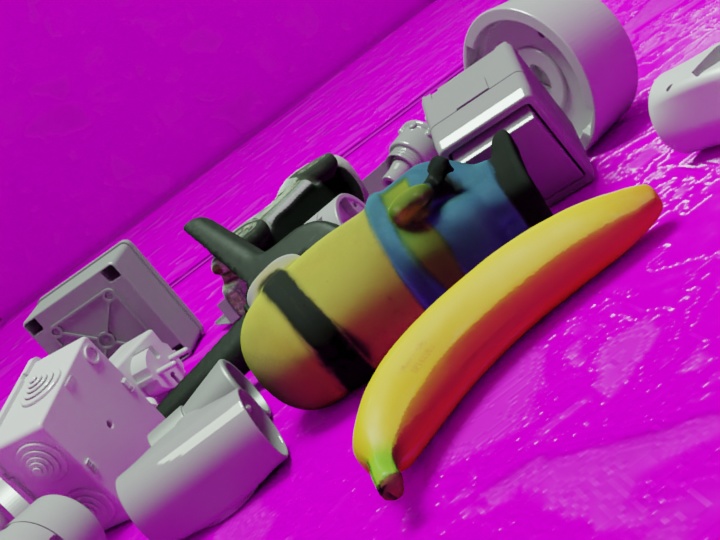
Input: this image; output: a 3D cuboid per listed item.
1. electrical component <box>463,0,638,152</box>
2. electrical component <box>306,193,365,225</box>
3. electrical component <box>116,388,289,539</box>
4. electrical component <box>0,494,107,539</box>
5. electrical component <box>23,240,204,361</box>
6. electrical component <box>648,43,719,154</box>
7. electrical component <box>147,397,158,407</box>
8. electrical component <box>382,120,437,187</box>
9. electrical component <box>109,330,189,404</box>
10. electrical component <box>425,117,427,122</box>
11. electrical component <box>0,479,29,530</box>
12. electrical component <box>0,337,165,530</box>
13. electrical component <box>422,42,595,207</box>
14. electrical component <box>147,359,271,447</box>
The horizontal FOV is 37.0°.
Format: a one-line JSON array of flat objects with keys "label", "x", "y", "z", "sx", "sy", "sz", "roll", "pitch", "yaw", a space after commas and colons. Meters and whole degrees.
[{"label": "electrical component", "x": 0.125, "y": -0.128, "z": 0.681, "sx": 0.060, "sy": 0.108, "sz": 0.108, "roll": -36, "pitch": 11, "yaw": -26}, {"label": "electrical component", "x": -0.016, "y": -0.020, "z": 0.780, "sx": 0.047, "sy": 0.055, "sz": 0.055, "roll": -34, "pitch": 13, "yaw": 28}, {"label": "electrical component", "x": -0.081, "y": 0.096, "z": 0.560, "sx": 0.077, "sy": 0.044, "sz": 0.079, "roll": -37, "pitch": 13, "yaw": 2}, {"label": "electrical component", "x": -0.168, "y": 0.153, "z": 0.570, "sx": 0.055, "sy": 0.055, "sz": 0.047, "roll": -29, "pitch": 11, "yaw": 29}, {"label": "electrical component", "x": -0.212, "y": 0.048, "z": 0.931, "sx": 0.109, "sy": 0.108, "sz": 0.056, "roll": -33, "pitch": 18, "yaw": 17}, {"label": "electrical component", "x": 0.192, "y": -0.096, "z": 0.520, "sx": 0.079, "sy": 0.043, "sz": 0.077, "roll": -44, "pitch": 14, "yaw": -28}, {"label": "electrical component", "x": -0.173, "y": 0.109, "z": 0.759, "sx": 0.066, "sy": 0.048, "sz": 0.055, "roll": -39, "pitch": 20, "yaw": -7}, {"label": "electrical component", "x": 0.042, "y": -0.092, "z": 0.905, "sx": 0.062, "sy": 0.048, "sz": 0.048, "roll": -51, "pitch": 18, "yaw": -27}, {"label": "electrical component", "x": -0.162, "y": 0.079, "z": 0.826, "sx": 0.077, "sy": 0.047, "sz": 0.065, "roll": -28, "pitch": 15, "yaw": 33}, {"label": "electrical component", "x": 0.086, "y": -0.119, "z": 0.875, "sx": 0.055, "sy": 0.047, "sz": 0.055, "roll": -35, "pitch": 13, "yaw": 9}, {"label": "electrical component", "x": -0.238, "y": 0.163, "z": 0.718, "sx": 0.074, "sy": 0.052, "sz": 0.138, "roll": -43, "pitch": 14, "yaw": -26}, {"label": "electrical component", "x": -0.167, "y": 0.101, "z": 0.646, "sx": 0.048, "sy": 0.099, "sz": 0.099, "roll": -27, "pitch": 27, "yaw": 23}, {"label": "electrical component", "x": 0.090, "y": -0.069, "z": 0.619, "sx": 0.062, "sy": 0.096, "sz": 0.061, "roll": -32, "pitch": 41, "yaw": 20}, {"label": "electrical component", "x": -0.089, "y": 0.089, "z": 0.620, "sx": 0.065, "sy": 0.044, "sz": 0.044, "roll": -42, "pitch": 13, "yaw": 1}]
